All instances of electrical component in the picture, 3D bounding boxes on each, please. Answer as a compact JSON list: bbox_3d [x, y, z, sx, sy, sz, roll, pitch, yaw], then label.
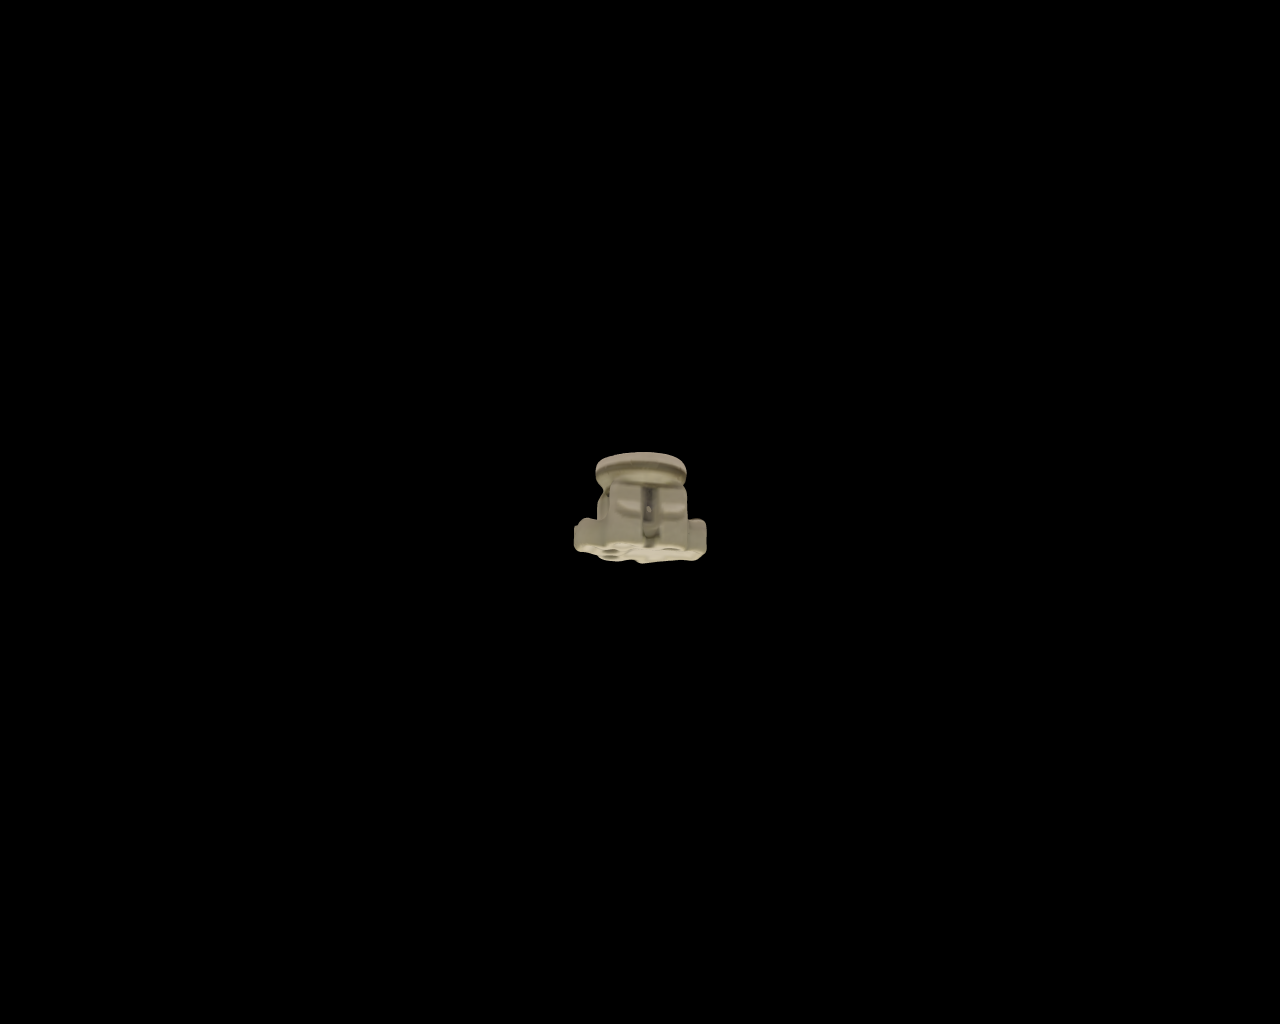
[{"bbox_3d":[0.001,-0.003,0.650,0.078,0.057,0.058,4,-15,-14],"label":"electrical component"}]
